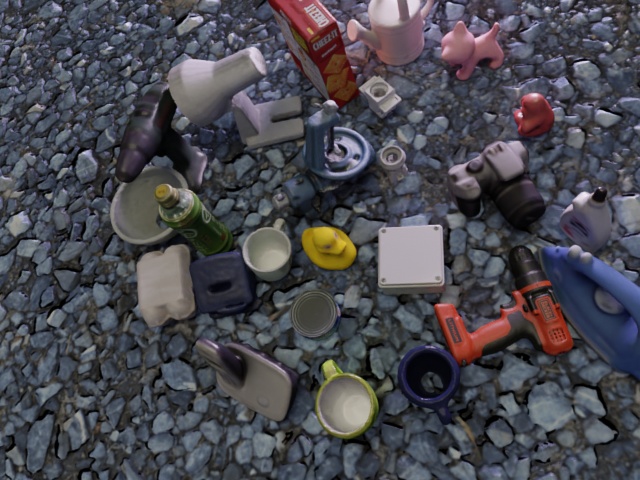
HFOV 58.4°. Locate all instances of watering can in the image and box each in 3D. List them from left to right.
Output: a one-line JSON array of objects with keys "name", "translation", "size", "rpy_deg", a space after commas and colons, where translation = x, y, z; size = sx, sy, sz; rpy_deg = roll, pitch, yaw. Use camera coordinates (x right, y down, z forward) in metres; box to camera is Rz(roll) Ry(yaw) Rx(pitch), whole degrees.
[{"name": "watering can", "translation": [0.138, -0.431, 1.100], "size": [0.100, 0.194, 0.173], "rpy_deg": [37, 81, 25]}]

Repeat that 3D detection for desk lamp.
[{"name": "desk lamp", "translation": [-0.155, -0.274, 1.099], "size": [0.203, 0.214, 0.118], "rpy_deg": [-12, 66, 10]}]

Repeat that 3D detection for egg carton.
[{"name": "egg carton", "translation": [-0.283, 0.085, 1.063], "size": [0.107, 0.069, 0.150], "rpy_deg": [-16, 65, 7]}]

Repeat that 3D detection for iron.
[{"name": "iron", "translation": [0.425, 0.081, 0.844], "size": [0.118, 0.142, 0.257], "rpy_deg": [-39, 64, -3]}]

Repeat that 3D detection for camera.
[{"name": "camera", "translation": [0.305, -0.087, 0.967], "size": [0.143, 0.101, 0.136], "rpy_deg": [-26, 64, 3]}]

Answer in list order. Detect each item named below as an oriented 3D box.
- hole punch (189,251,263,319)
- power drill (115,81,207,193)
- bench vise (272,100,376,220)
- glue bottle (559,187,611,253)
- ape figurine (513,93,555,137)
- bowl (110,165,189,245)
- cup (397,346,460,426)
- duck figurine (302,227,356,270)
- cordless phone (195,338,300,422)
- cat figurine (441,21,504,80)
[{"name": "hole punch", "translation": [-0.169, 0.082, 1.023], "size": [0.108, 0.091, 0.101], "rpy_deg": [-14, 65, 8]}, {"name": "power drill", "translation": [-0.299, -0.173, 1.097], "size": [0.075, 0.209, 0.229], "rpy_deg": [2, 68, 15]}, {"name": "bench vise", "translation": [0.005, -0.132, 0.996], "size": [0.121, 0.220, 0.207], "rpy_deg": [29, 78, 23]}, {"name": "glue bottle", "translation": [0.414, -0.040, 0.879], "size": [0.037, 0.173, 0.078], "rpy_deg": [-43, 64, -5]}, {"name": "ape figurine", "translation": [0.376, -0.228, 1.012], "size": [0.076, 0.092, 0.078], "rpy_deg": [26, 76, 23]}, {"name": "bowl", "translation": [-0.320, -0.057, 1.129], "size": [0.167, 0.075, 0.167], "rpy_deg": [-5, 67, 12]}, {"name": "cup", "translation": [0.174, 0.227, 0.874], "size": [0.091, 0.095, 0.117], "rpy_deg": [-23, 64, 4]}, {"name": "duck figurine", "translation": [0.009, 0.004, 1.013], "size": [0.104, 0.086, 0.077], "rpy_deg": [27, 77, 23]}, {"name": "cordless phone", "translation": [-0.117, 0.213, 0.903], "size": [0.147, 0.185, 0.094], "rpy_deg": [20, 74, 21]}, {"name": "cat figurine", "translation": [0.281, -0.366, 1.079], "size": [0.127, 0.118, 0.067], "rpy_deg": [-23, 64, 4]}]
